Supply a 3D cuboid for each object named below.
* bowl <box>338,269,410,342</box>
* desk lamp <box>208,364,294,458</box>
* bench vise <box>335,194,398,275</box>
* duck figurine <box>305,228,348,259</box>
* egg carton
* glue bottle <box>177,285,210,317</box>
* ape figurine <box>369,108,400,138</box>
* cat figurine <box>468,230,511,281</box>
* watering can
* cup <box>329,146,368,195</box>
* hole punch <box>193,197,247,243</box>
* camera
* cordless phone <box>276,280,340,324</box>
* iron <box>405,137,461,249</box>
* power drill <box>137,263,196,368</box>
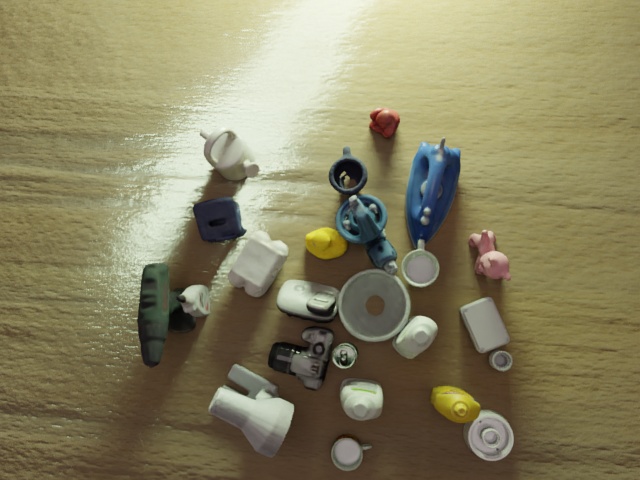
[{"bbox_3d":[0.127,0.154,1.339,0.167,0.075,0.167,-1,83,6],"label":"bowl"},{"bbox_3d":[-0.152,0.377,1.271,0.203,0.213,0.118,26,86,9],"label":"desk lamp"},{"bbox_3d":[0.120,-0.028,1.290,0.207,0.220,0.121,41,89,10],"label":"bench vise"},{"bbox_3d":[0.013,0.005,1.366,0.104,0.086,0.077,8,84,8],"label":"duck figurine"},{"bbox_3d":[-0.148,0.058,1.385,0.107,0.069,0.150,29,87,9],"label":"egg carton"},{"bbox_3d":[-0.300,0.141,1.338,0.037,0.173,0.078,-9,82,5],"label":"glue bottle"},{"bbox_3d":[0.157,-0.290,1.384,0.076,0.092,0.078,-18,81,4],"label":"ape figurine"},{"bbox_3d":[0.388,0.037,1.304,0.067,0.118,0.128,-14,81,5],"label":"cat figurine"},{"bbox_3d":[-0.217,-0.210,1.364,0.172,0.194,0.101,15,85,8],"label":"watering can"},{"bbox_3d":[0.069,-0.159,1.376,0.091,0.095,0.118,-5,82,6],"label":"cup"},{"bbox_3d":[-0.244,-0.048,1.398,0.108,0.091,0.101,-12,81,5],"label":"hole punch"},{"bbox_3d":[-0.046,0.266,1.331,0.136,0.101,0.143,12,84,8],"label":"camera"},{"bbox_3d":[-0.031,0.139,1.303,0.147,0.185,0.094,8,84,8],"label":"cordless phone"},{"bbox_3d":[0.257,-0.108,1.325,0.118,0.141,0.258,12,84,8],"label":"iron"},{"bbox_3d":[-0.357,0.171,1.323,0.075,0.208,0.230,-7,82,6],"label":"power drill"}]
